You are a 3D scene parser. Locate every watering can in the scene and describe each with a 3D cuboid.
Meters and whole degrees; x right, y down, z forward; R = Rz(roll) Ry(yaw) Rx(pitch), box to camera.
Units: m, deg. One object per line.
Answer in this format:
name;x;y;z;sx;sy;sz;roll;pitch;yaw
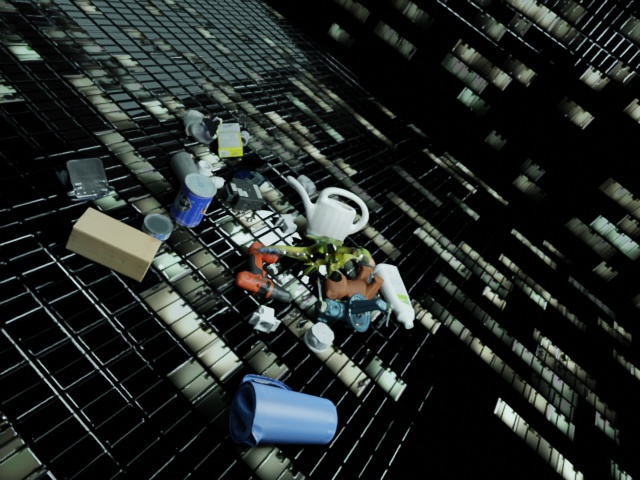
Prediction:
watering can;0.006;-0.094;1.871;0.346;0.222;0.105;18;14;-18

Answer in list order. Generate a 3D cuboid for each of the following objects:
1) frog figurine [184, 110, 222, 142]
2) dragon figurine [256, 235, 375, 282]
frog figurine;-0.475;-0.441;2.003;0.160;0.120;0.140;10;31;29
dragon figurine;-0.004;0.036;1.728;0.410;0.121;0.245;13;13;-7
